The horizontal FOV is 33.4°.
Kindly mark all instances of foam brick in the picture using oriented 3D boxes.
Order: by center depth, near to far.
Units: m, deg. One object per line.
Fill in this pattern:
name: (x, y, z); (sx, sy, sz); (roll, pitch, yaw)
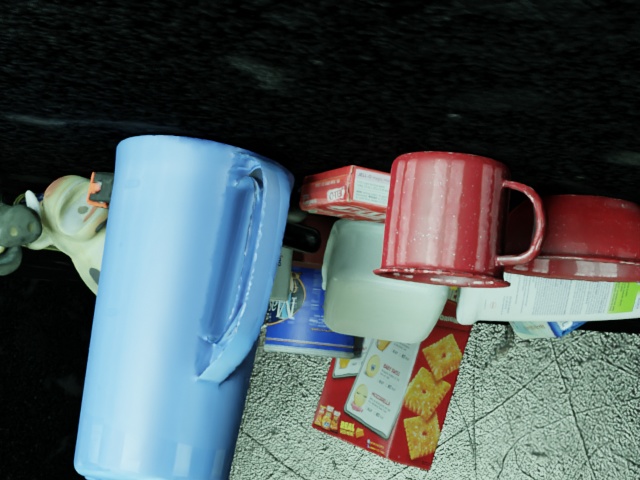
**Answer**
foam brick: (-0.007, 0.001, 1.082); (0.078, 0.051, 0.053); (8, 173, -22)

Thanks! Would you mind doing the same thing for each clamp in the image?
clamp: (-0.098, -0.029, 0.913); (0.210, 0.036, 0.164); (11, 169, -1)

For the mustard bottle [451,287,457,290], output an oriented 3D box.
mustard bottle: (0.097, 0.020, 1.109); (0.192, 0.058, 0.096); (3, -167, 35)

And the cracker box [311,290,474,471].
cracker box: (0.087, 0.136, 1.214); (0.072, 0.213, 0.164); (22, 172, -29)

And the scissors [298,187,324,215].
scissors: (0.067, -0.028, 0.905); (0.202, 0.016, 0.096); (4, 174, 15)

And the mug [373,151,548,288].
mug: (0.095, -0.012, 0.714); (0.117, 0.081, 0.093); (2, 173, 34)

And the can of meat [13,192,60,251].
can of meat: (-0.253, -0.019, 1.100); (0.101, 0.057, 0.084); (10, 171, -40)

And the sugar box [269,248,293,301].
sugar box: (-0.107, 0.011, 1.071); (0.177, 0.093, 0.048); (0, 174, 40)

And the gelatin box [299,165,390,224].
gelatin box: (0.040, -0.032, 0.822); (0.089, 0.030, 0.073); (9, 173, -30)

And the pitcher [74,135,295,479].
pitcher: (-0.095, 0.054, 0.755); (0.145, 0.243, 0.149); (6, 168, 8)

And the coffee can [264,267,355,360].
coffee can: (-0.006, 0.061, 1.214); (0.103, 0.140, 0.103); (6, 174, 0)

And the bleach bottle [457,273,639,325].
bleach bottle: (0.252, 0.035, 0.959); (0.251, 0.068, 0.102); (4, 131, 5)

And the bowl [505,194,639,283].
bowl: (0.205, -0.001, 0.838); (0.162, 0.055, 0.162); (6, 174, 0)
